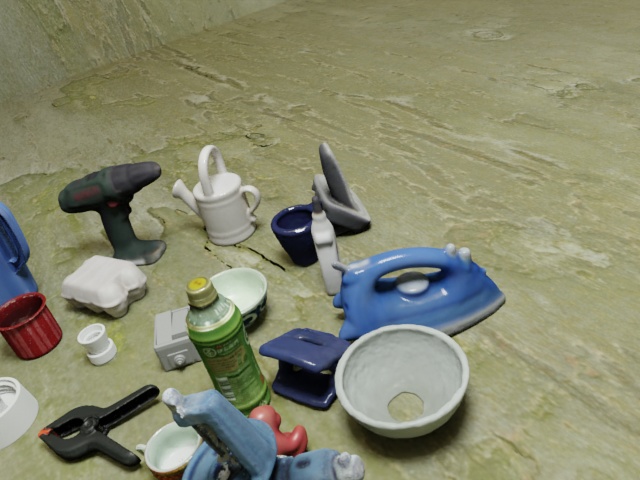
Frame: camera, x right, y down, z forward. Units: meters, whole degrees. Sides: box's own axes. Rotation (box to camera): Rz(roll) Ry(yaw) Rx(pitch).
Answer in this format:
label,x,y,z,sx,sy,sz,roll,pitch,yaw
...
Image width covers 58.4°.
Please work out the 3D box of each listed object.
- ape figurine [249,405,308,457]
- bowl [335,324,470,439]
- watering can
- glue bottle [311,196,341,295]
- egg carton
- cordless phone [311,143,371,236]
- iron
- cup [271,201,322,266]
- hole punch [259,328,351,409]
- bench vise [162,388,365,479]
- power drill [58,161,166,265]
label,x,y,z,sx,sy,sz,roll,pitch,yaw
ape figurine,-0.060,0.238,0.696,0.077,0.092,0.076,8,40,29
bowl,0.106,0.189,0.725,0.167,0.075,0.167,-9,34,7
watering can,-0.206,-0.092,1.128,0.173,0.194,0.100,-14,34,-1
glue bottle,0.009,0.003,0.936,0.037,0.173,0.078,-12,34,2
egg carton,-0.395,0.084,1.053,0.149,0.069,0.107,7,39,27
cordless phone,0.028,-0.114,1.086,0.094,0.185,0.147,-18,34,-7
iron,0.141,0.063,0.833,0.258,0.142,0.118,-13,34,1
cup,-0.027,-0.010,1.038,0.091,0.095,0.118,14,43,34
hole punch,-0.017,0.160,0.794,0.108,0.091,0.101,10,41,31
bench vise,-0.067,0.222,0.608,0.207,0.220,0.121,-16,34,-4
power drill,-0.383,-0.052,1.121,0.229,0.209,0.075,-5,35,13
